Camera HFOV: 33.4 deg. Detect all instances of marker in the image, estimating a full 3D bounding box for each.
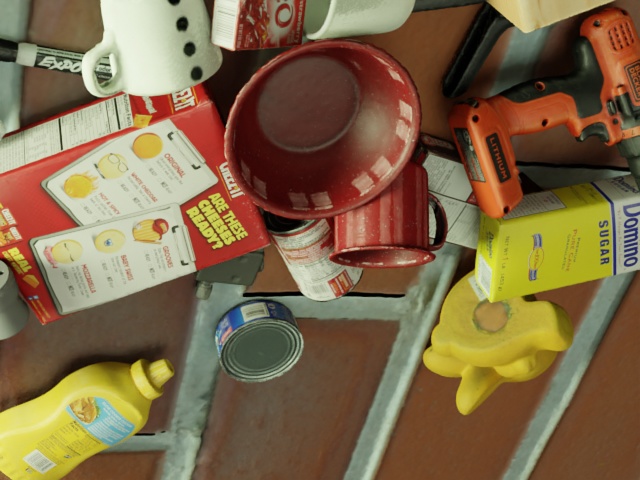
[{"bbox_3d":[-0.204,-0.141,0.834,0.121,0.020,0.020,7,125,-23],"label":"marker"}]

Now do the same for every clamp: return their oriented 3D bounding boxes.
[{"bbox_3d":[0.138,-0.206,0.885,0.171,0.039,0.120,-43,133,14],"label":"clamp"}]

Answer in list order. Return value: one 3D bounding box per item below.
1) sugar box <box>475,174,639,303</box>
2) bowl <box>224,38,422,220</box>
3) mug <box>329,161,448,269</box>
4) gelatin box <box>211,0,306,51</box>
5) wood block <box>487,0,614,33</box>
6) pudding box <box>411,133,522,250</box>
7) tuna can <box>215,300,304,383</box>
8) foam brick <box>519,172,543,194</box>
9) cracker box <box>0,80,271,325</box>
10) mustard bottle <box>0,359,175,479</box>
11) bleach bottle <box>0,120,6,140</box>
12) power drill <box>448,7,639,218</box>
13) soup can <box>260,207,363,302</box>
[{"bbox_3d":[0.236,-0.003,1.005,0.176,0.048,0.093,-10,127,-13],"label":"sugar box"},{"bbox_3d":[-0.003,-0.097,0.857,0.162,0.055,0.162,-9,126,-12],"label":"bowl"},{"bbox_3d":[0.064,-0.022,0.935,0.117,0.081,0.093,7,166,-29],"label":"mug"},{"bbox_3d":[-0.042,-0.189,0.797,0.073,0.030,0.089,-15,121,-45],"label":"gelatin box"},{"bbox_3d":[0.153,-0.272,0.777,0.090,0.091,0.206,-21,121,-1],"label":"wood block"},{"bbox_3d":[0.121,-0.044,1.010,0.113,0.039,0.090,15,122,-25],"label":"pudding box"},{"bbox_3d":[-0.061,0.101,1.069,0.086,0.034,0.086,-9,130,-11],"label":"tuna can"},{"bbox_3d":[0.211,-0.019,1.051,0.078,0.051,0.053,32,113,-36],"label":"foam brick"},{"bbox_3d":[-0.169,-0.035,0.892,0.213,0.072,0.164,-20,134,0],"label":"cracker box"},{"bbox_3d":[-0.228,0.171,1.054,0.192,0.058,0.096,-30,131,7],"label":"mustard bottle"},{"bbox_3d":[-0.306,-0.159,0.758,0.102,0.068,0.250,-28,133,8],"label":"bleach bottle"},{"bbox_3d":[0.219,-0.089,0.938,0.187,0.057,0.184,-25,99,-11],"label":"power drill"},{"bbox_3d":[-0.006,0.001,0.984,0.068,0.068,0.102,-26,132,3],"label":"soup can"}]
